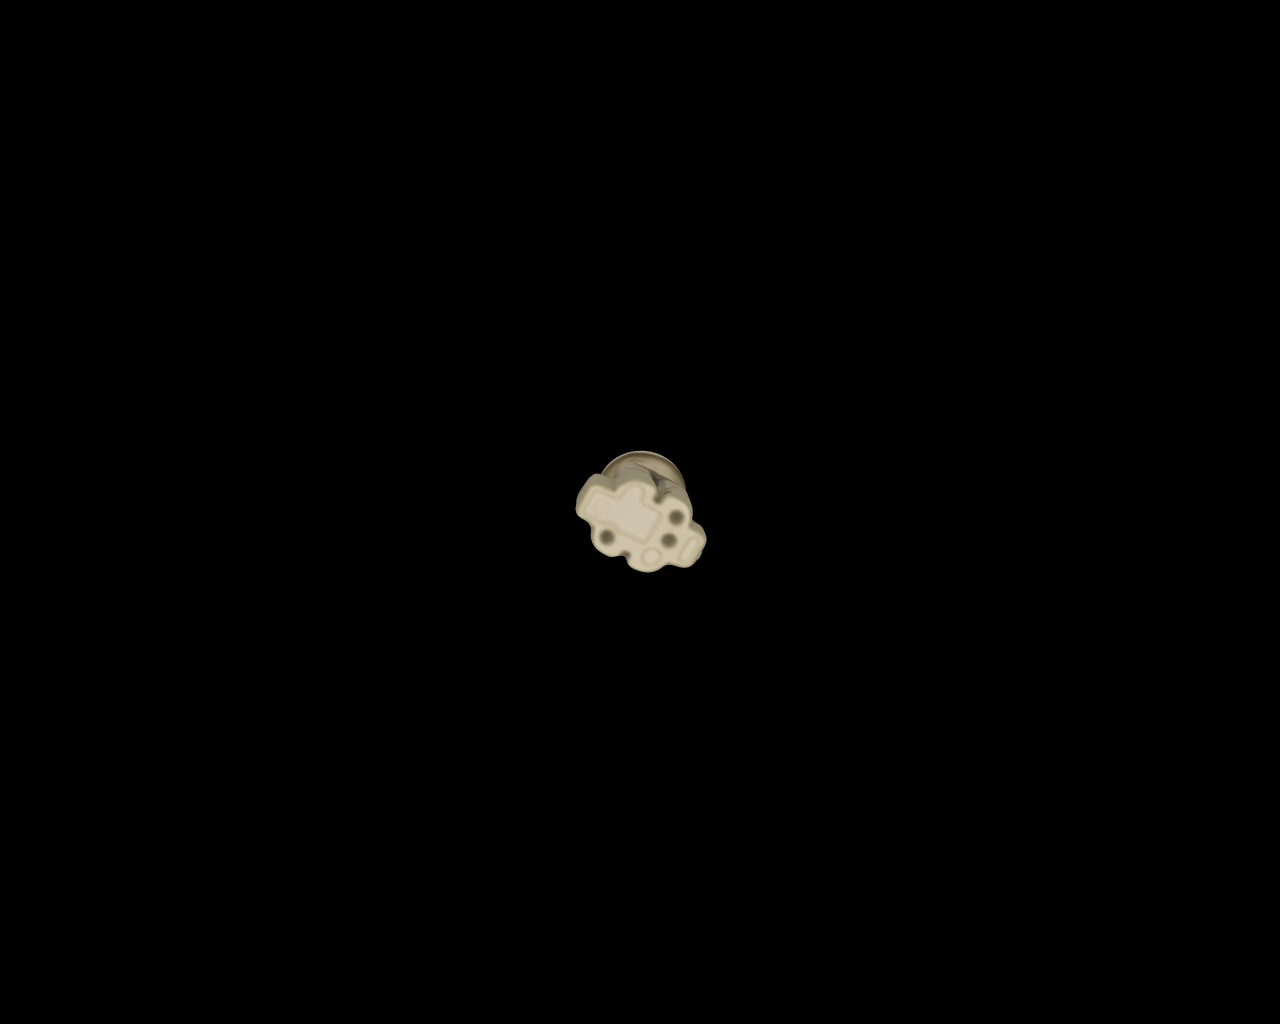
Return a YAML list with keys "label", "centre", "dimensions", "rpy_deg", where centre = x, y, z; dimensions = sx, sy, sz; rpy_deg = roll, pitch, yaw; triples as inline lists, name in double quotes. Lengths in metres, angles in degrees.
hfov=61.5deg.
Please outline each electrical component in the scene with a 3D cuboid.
- label: "electrical component"
  centre: [0.001, -0.003, 0.650]
  dimensions: [0.078, 0.058, 0.057]
  rpy_deg: [26, 21, -11]
